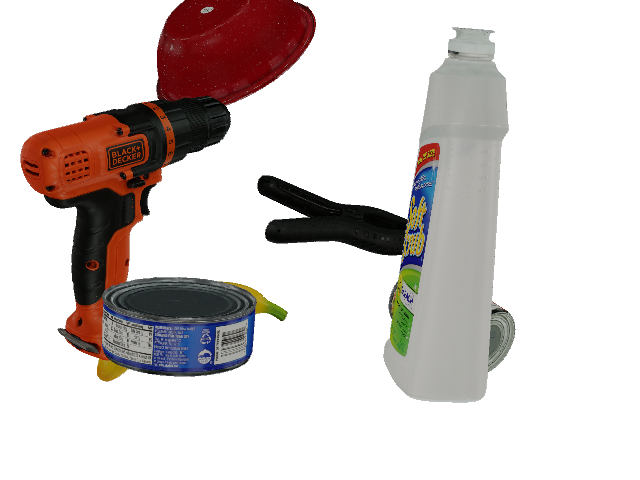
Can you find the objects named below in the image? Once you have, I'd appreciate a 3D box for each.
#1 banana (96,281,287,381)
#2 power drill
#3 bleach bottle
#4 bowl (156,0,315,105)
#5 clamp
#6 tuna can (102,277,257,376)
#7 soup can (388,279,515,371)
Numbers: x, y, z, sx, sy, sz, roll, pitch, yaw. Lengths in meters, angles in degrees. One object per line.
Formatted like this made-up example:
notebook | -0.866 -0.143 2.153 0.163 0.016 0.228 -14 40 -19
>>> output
banana | -0.134 0.079 0.991 0.198 0.069 0.037 -19 23 14
power drill | -0.141 -0.014 0.833 0.057 0.188 0.184 19 29 41
bleach bottle | 0.091 -0.020 0.744 0.068 0.251 0.102 3 13 -7
bowl | -0.088 -0.187 0.961 0.162 0.162 0.055 0 -44 34
clamp | 0.026 -0.016 1.198 0.210 0.036 0.164 15 21 -5
tuna can | -0.079 0.047 0.598 0.086 0.034 0.086 4 12 -1
soup can | 0.121 0.071 0.983 0.068 0.068 0.102 0 24 -39
